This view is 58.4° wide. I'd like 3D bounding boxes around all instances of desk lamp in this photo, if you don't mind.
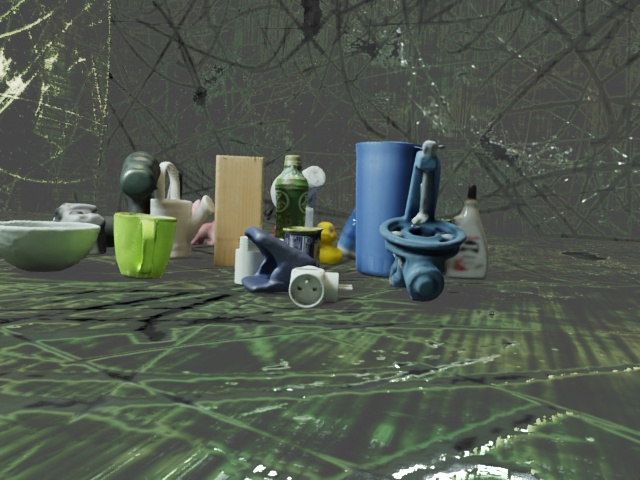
[{"bbox_3d":[-0.041,-0.078,1.450,0.118,0.213,0.202,1,5,-26],"label":"desk lamp"}]

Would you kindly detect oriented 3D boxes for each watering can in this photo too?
[{"bbox_3d":[-0.303,-0.061,1.171,0.173,0.194,0.100,2,4,-13],"label":"watering can"}]

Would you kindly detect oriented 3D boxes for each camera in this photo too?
[{"bbox_3d":[-0.479,-0.025,1.210,0.137,0.101,0.142,-1,6,-44],"label":"camera"}]

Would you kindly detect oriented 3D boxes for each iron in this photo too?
[{"bbox_3d":[0.104,-0.031,1.387,0.118,0.141,0.258,3,4,2],"label":"iron"}]

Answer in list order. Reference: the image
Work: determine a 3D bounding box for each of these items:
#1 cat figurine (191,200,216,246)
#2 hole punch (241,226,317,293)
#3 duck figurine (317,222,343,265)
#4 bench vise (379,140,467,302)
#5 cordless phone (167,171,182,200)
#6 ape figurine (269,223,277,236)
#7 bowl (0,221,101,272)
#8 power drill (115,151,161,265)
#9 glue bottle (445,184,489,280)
[{"bbox_3d":[-0.310,-0.046,1.487,0.127,0.118,0.067,4,4,15],"label":"cat figurine"},{"bbox_3d":[-0.058,0.027,0.816,0.101,0.091,0.108,1,4,-18],"label":"hole punch"},{"bbox_3d":[0.011,0.004,1.218,0.077,0.086,0.104,3,4,3],"label":"duck figurine"},{"bbox_3d":[0.136,-0.031,0.845,0.122,0.220,0.207,1,4,-16],"label":"bench vise"},{"bbox_3d":[-0.345,-0.070,1.333,0.094,0.185,0.147,1,4,-17],"label":"cordless phone"},{"bbox_3d":[-0.085,-0.011,1.323,0.076,0.092,0.077,0,5,-37],"label":"ape figurine"},{"bbox_3d":[-0.438,0.011,0.912,0.167,0.075,0.167,3,4,0],"label":"bowl"},{"bbox_3d":[-0.330,-0.061,1.048,0.076,0.208,0.229,1,4,-16],"label":"power drill"},{"bbox_3d":[0.272,-0.015,1.049,0.078,0.173,0.037,3,4,0],"label":"glue bottle"}]
